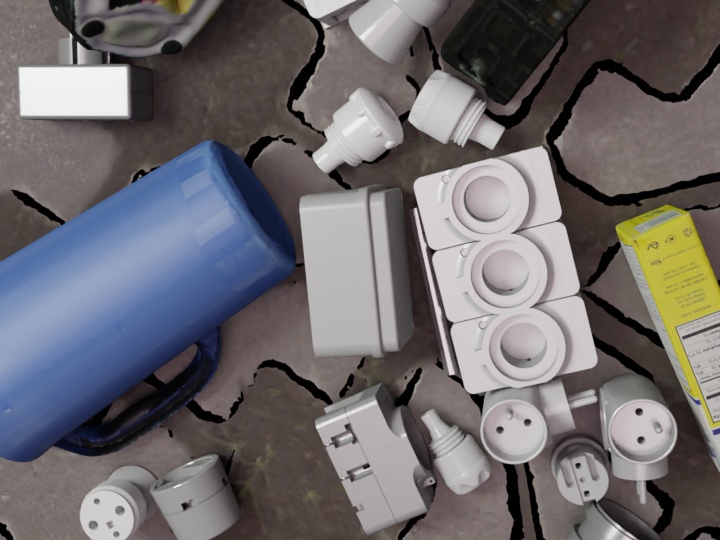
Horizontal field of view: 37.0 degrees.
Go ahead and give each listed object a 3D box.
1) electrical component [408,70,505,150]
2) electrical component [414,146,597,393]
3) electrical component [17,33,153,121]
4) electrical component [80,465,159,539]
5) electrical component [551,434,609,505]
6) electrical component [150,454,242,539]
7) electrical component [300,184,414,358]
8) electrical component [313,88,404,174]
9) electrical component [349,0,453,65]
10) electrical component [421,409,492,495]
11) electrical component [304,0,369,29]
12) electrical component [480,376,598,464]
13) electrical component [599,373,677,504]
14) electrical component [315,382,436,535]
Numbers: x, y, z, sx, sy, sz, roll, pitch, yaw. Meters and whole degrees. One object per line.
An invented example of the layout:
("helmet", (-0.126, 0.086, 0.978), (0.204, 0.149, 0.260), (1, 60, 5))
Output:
("electrical component", (0.068, -0.104, 0.732), (0.062, 0.043, 0.043), (30, 100, 3))
("electrical component", (0.099, -0.001, 0.730), (0.089, 0.062, 0.150), (-14, 95, 10))
("electrical component", (-0.195, -0.145, 0.765), (0.083, 0.047, 0.075), (1, 97, 8))
("electrical component", (-0.177, 0.174, 0.796), (0.045, 0.055, 0.045), (1, 97, 9))
("electrical component", (0.154, 0.139, 0.747), (0.040, 0.046, 0.040), (1, 97, 8))
("electrical component", (-0.119, 0.169, 0.788), (0.055, 0.055, 0.047), (-23, 97, 11))
("electrical component", (0.000, 0.000, 0.737), (0.057, 0.078, 0.113), (-4, 96, 12))
("electrical component", (-0.004, -0.092, 0.745), (0.062, 0.048, 0.048), (-37, 90, 17))
("electrical component", (0.027, -0.166, 0.686), (0.045, 0.045, 0.055), (46, 116, 1))
("electrical component", (0.065, 0.127, 0.765), (0.035, 0.035, 0.061), (-35, 89, 11))
("electrical component", (-0.019, -0.272, 0.717), (0.105, 0.060, 0.186), (-24, 93, 11))
("electrical component", (0.122, 0.096, 0.730), (0.079, 0.077, 0.044), (-17, 94, 10))
("electrical component", (0.187, 0.116, 0.723), (0.044, 0.077, 0.079), (-5, 96, 9))
("electrical component", (0.015, 0.132, 0.764), (0.056, 0.050, 0.089), (-24, 93, 11))
